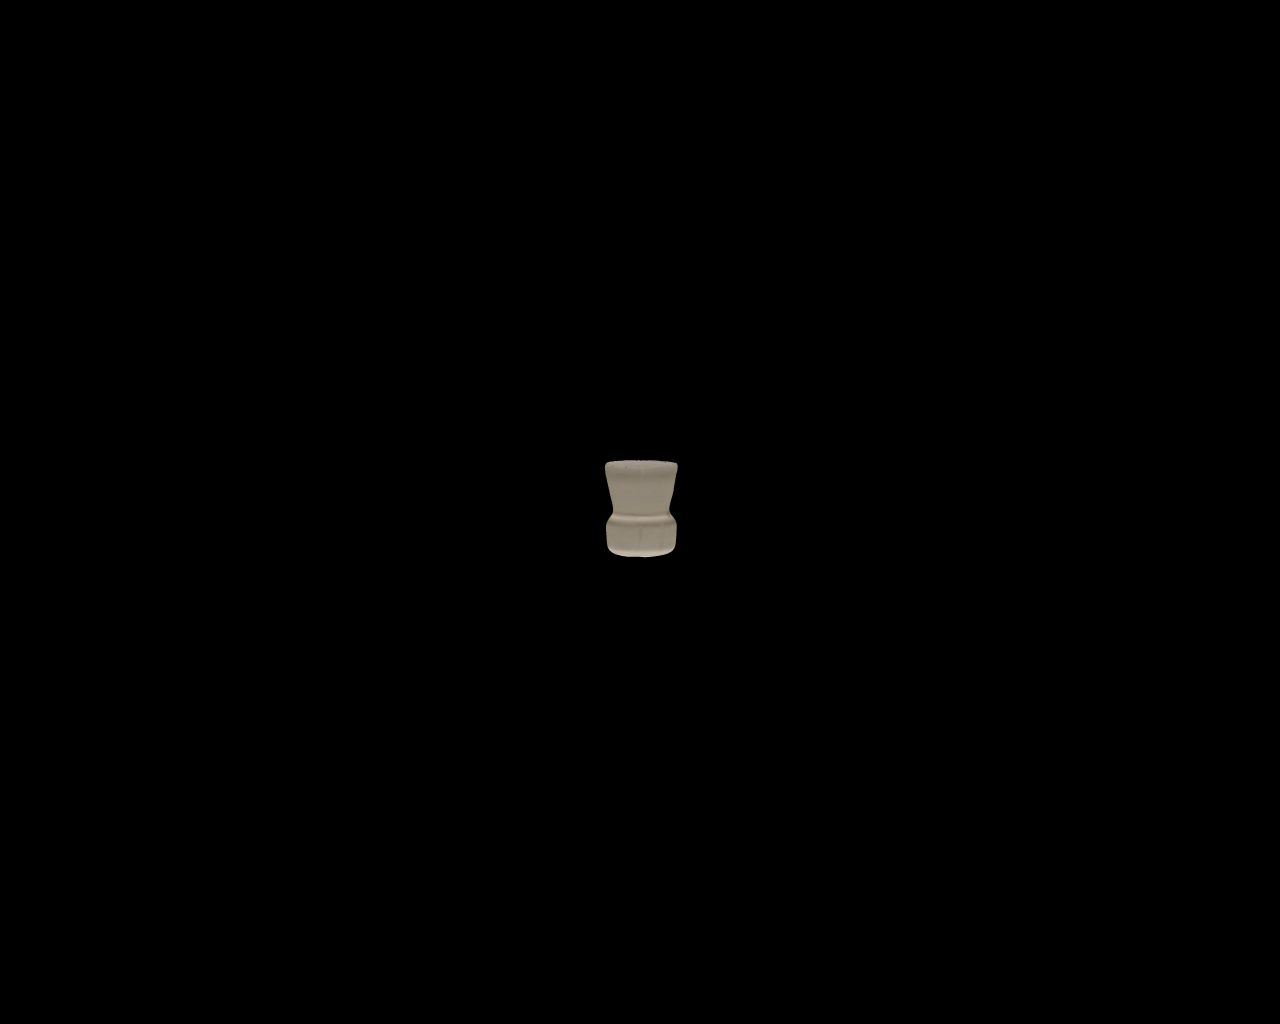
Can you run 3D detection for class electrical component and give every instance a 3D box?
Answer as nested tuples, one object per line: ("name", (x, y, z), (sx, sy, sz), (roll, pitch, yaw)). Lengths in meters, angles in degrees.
("electrical component", (0.001, -0.003, 0.650), (0.045, 0.055, 0.045), (0, 7, 0))
